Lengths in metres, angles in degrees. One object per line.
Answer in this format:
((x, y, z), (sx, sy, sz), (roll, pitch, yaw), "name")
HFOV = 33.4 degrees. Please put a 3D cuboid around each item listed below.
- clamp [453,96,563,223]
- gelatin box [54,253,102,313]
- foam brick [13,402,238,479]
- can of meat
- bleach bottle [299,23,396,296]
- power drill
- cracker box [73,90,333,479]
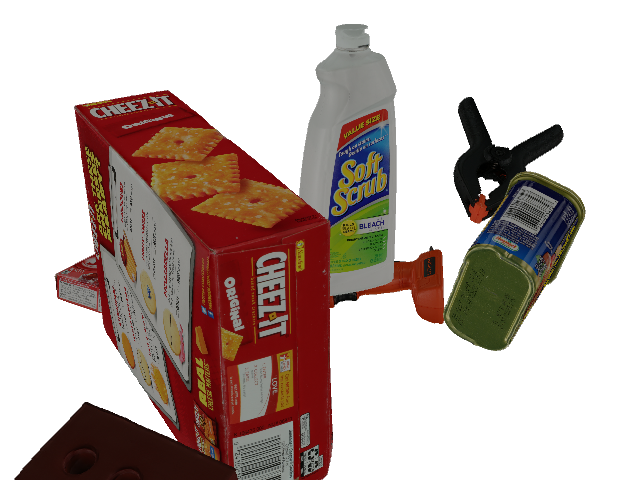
((0.183, -0.092, 1.164), (0.120, 0.039, 0.171), (22, 49, 19), "clamp")
((-0.194, 0.041, 1.014), (0.089, 0.030, 0.073), (15, 25, 24), "gelatin box")
((-0.075, 0.112, 0.428), (0.078, 0.051, 0.052), (18, 44, 23), "foam brick")
((0.133, 0.017, 0.743), (0.057, 0.102, 0.083), (29, 51, 15), "can of meat")
((0.022, -0.076, 1.010), (0.102, 0.251, 0.068), (-10, 24, -21), "bleach bottle")
((0.048, 0.060, 1.229), (0.188, 0.057, 0.184), (0, 28, 8), "power drill")
((-0.070, 0.024, 0.615), (0.072, 0.164, 0.214), (-15, 31, -24), "cracker box")
